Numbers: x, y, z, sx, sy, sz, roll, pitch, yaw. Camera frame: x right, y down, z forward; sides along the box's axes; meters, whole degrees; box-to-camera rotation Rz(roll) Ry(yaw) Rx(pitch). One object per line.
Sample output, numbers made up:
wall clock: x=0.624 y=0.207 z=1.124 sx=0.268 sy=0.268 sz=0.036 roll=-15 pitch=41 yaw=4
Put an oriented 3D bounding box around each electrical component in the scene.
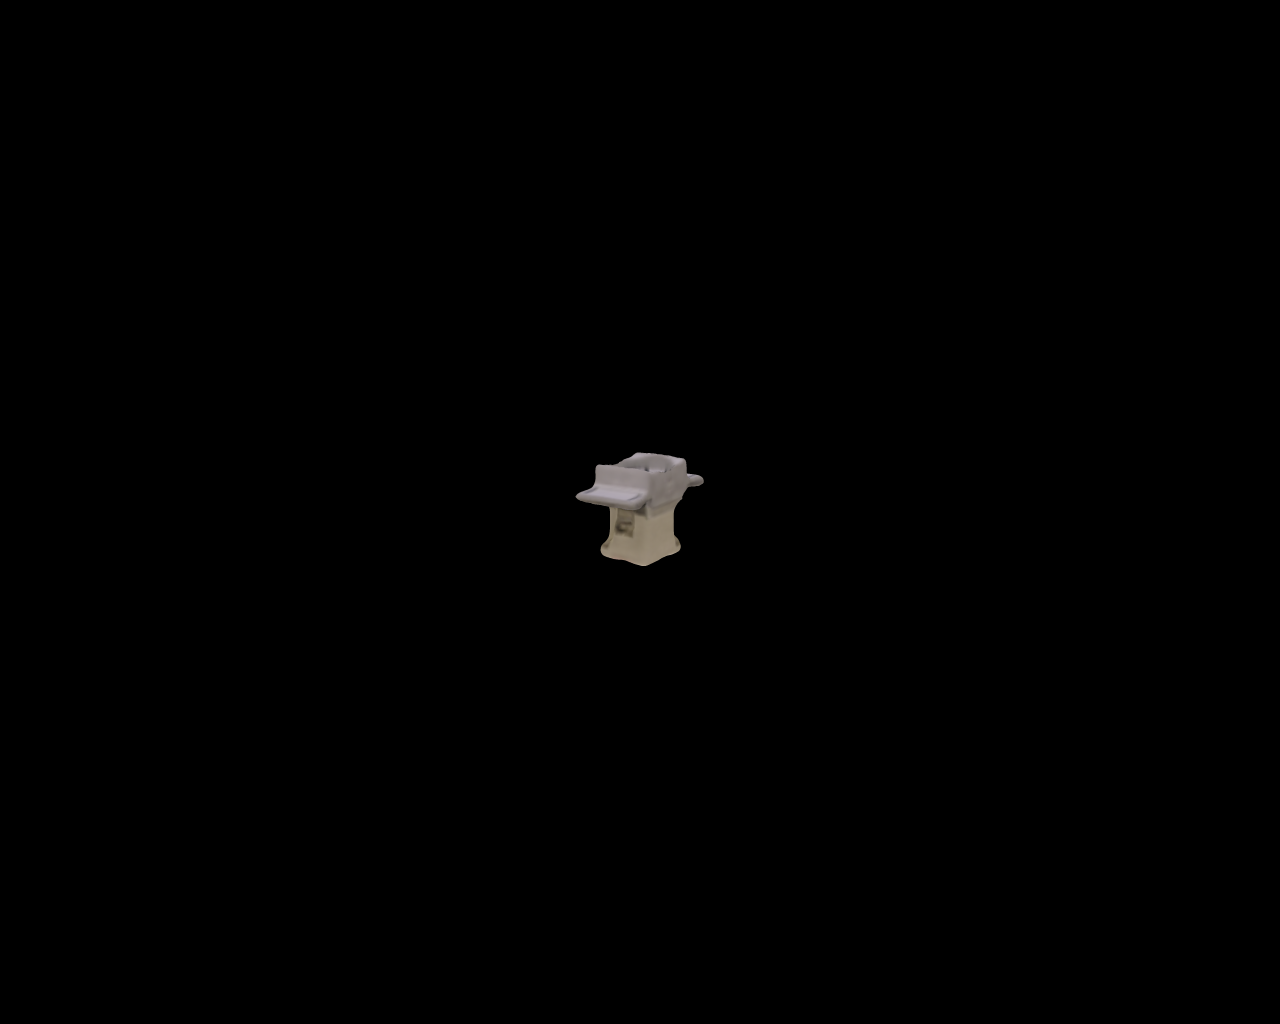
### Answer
electrical component: x=0.001 y=-0.003 z=0.650 sx=0.042 sy=0.063 sz=0.081 roll=11 pitch=19 yaw=34
